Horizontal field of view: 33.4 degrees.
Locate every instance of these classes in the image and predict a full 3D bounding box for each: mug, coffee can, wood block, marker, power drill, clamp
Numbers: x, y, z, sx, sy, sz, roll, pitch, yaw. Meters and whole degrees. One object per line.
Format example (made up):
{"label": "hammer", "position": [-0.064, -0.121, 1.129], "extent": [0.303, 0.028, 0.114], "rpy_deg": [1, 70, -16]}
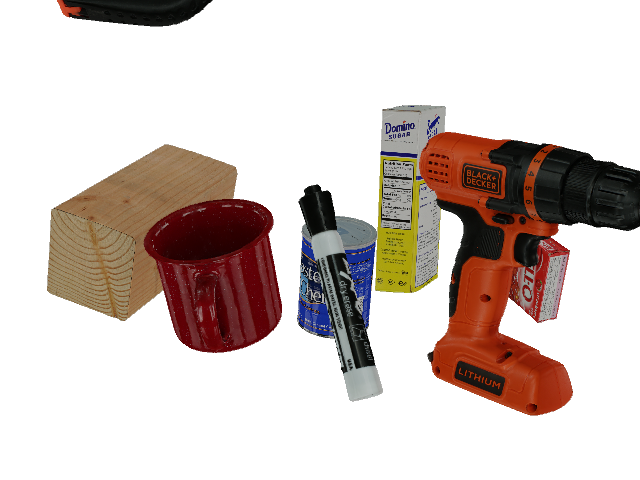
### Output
{"label": "mug", "position": [-0.073, 0.033, 0.760], "extent": [0.093, 0.081, 0.117], "rpy_deg": [-9, 29, 2]}
{"label": "coffee can", "position": [0.022, 0.050, 1.472], "extent": [0.103, 0.140, 0.103], "rpy_deg": [3, 24, -1]}
{"label": "wood block", "position": [-0.171, -0.014, 1.055], "extent": [0.090, 0.091, 0.205], "rpy_deg": [19, 27, 15]}
{"label": "marker", "position": [0.010, 0.027, 0.585], "extent": [0.020, 0.121, 0.020], "rpy_deg": [-14, -13, -3]}
{"label": "power drill", "position": [0.146, 0.023, 0.752], "extent": [0.057, 0.188, 0.185], "rpy_deg": [-12, 21, -41]}
{"label": "clamp", "position": [-0.072, -0.192, 0.708], "extent": [0.210, 0.164, 0.036], "rpy_deg": [-32, -16, -9]}

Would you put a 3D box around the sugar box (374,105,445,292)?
{"label": "sugar box", "position": [0.088, -0.043, 1.043], "extent": [0.048, 0.176, 0.093], "rpy_deg": [3, 10, 21]}

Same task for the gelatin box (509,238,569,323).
{"label": "gelatin box", "position": [0.238, 0.035, 1.189], "extent": [0.030, 0.089, 0.073], "rpy_deg": [-9, 30, -23]}
